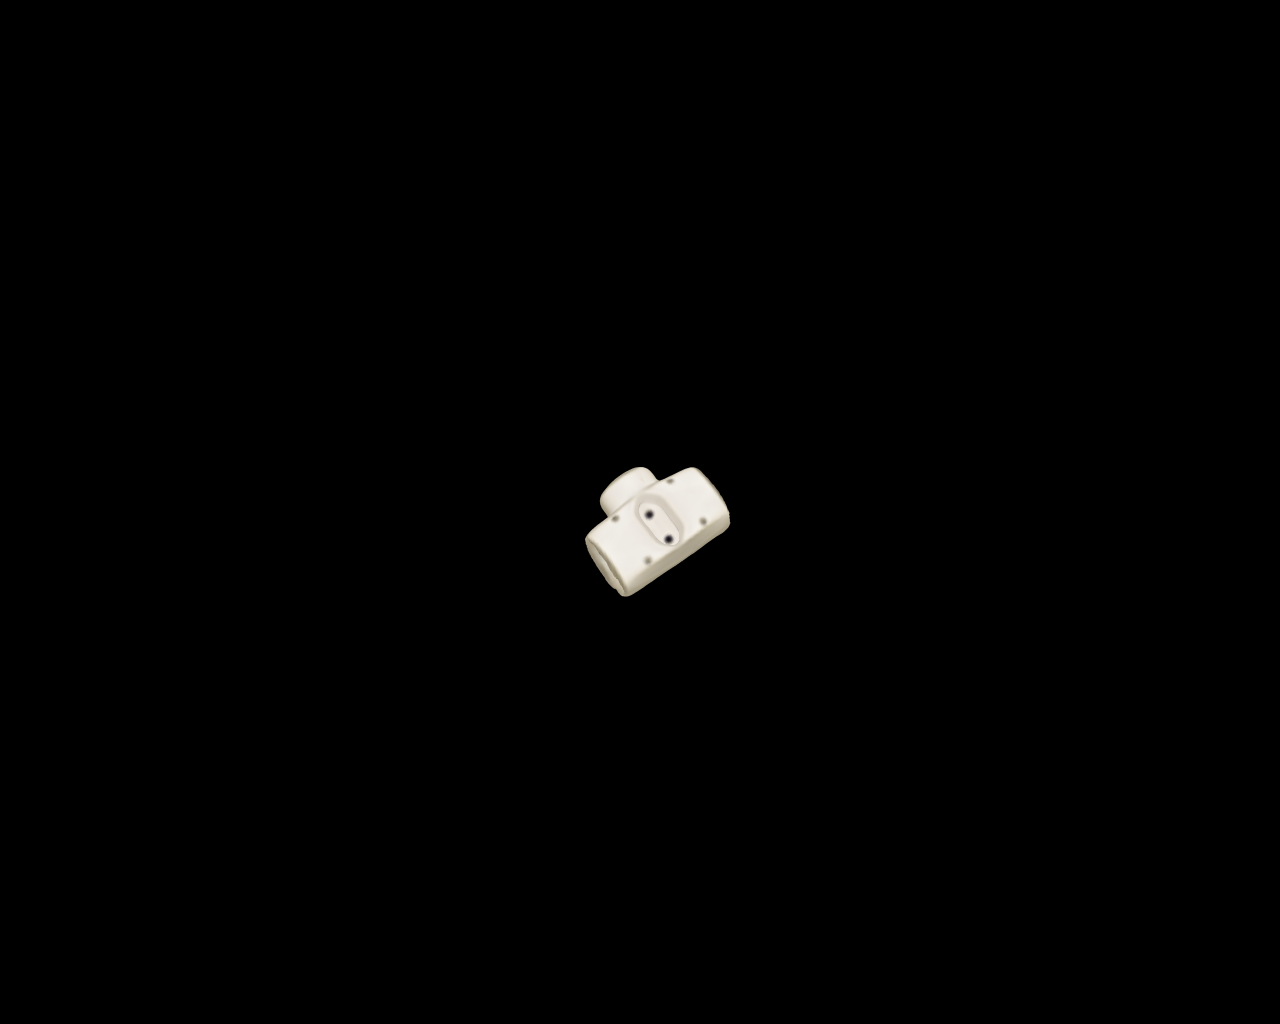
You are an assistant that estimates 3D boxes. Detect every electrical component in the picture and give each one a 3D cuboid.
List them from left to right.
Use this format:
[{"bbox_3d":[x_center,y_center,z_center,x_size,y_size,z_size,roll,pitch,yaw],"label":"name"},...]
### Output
[{"bbox_3d":[0.001,-0.003,0.650,0.077,0.079,0.043,-33,-16,-11],"label":"electrical component"}]
